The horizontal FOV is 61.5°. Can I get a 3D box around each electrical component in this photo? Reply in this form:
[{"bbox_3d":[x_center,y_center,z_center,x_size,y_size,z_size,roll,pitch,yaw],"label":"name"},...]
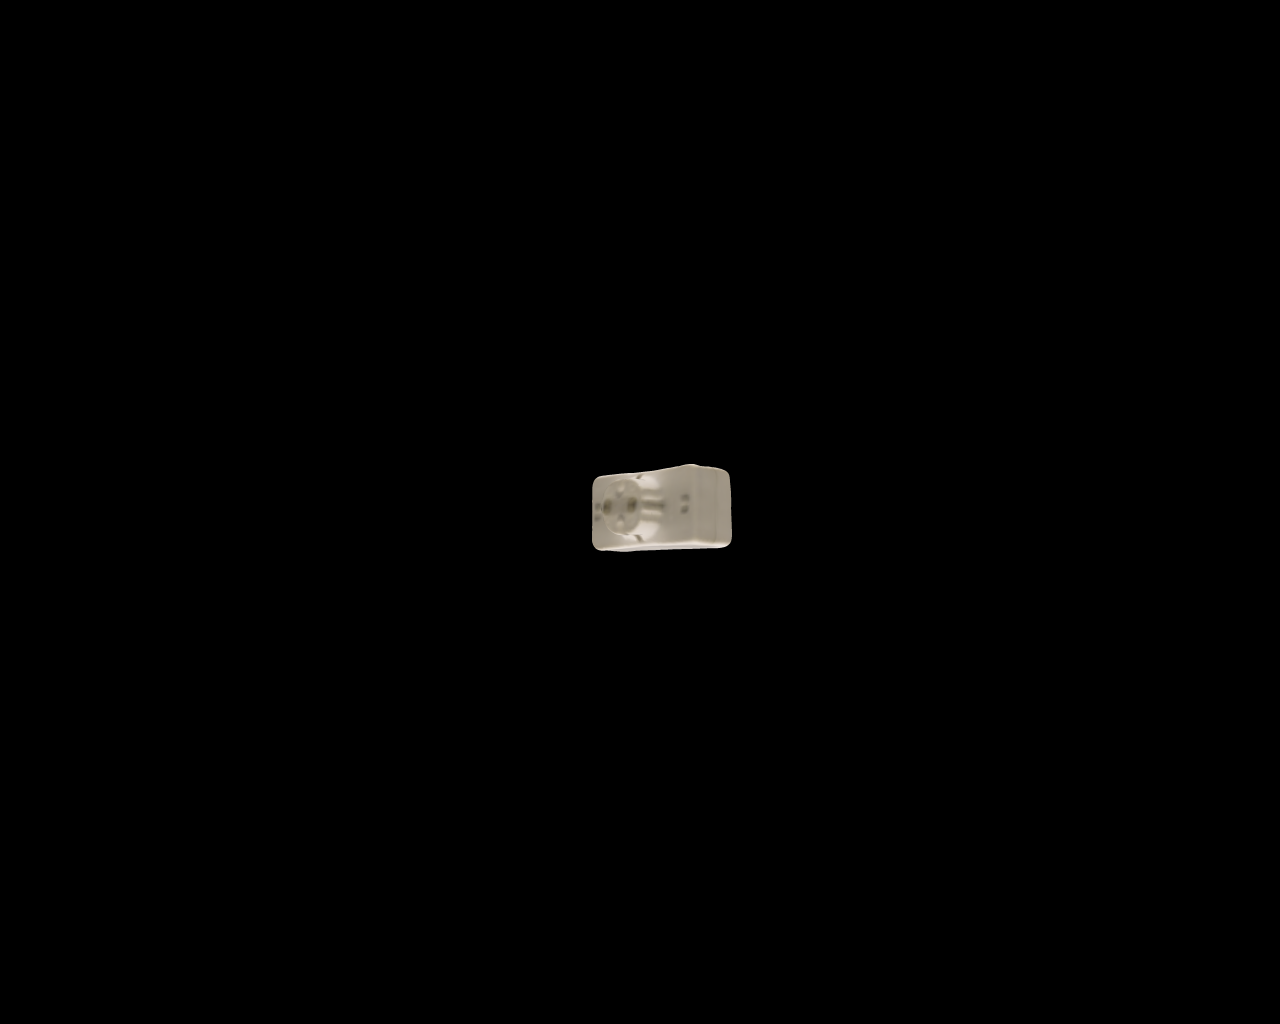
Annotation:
[{"bbox_3d":[0.001,-0.003,0.650,0.083,0.047,0.076,-5,-8,40],"label":"electrical component"}]
